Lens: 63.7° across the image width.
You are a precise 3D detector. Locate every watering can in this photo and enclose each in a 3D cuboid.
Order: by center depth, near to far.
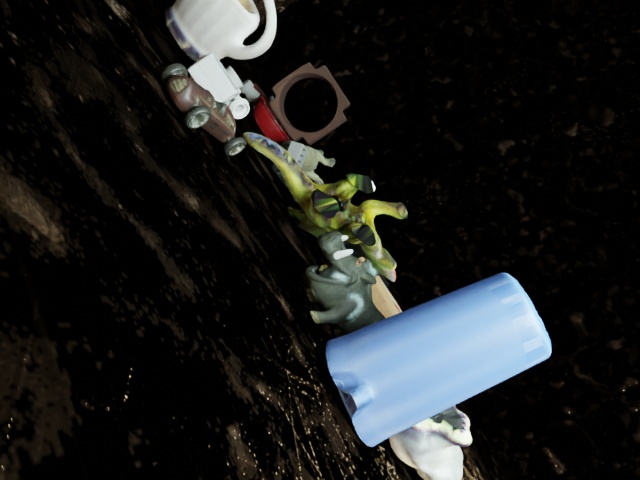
[{"bbox_3d":[-0.226,-0.501,1.040,0.222,0.349,0.105,-34,-5,24],"label":"watering can"}]

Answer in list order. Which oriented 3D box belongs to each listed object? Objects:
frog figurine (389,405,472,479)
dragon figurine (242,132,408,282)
[{"bbox_3d":[0.144,0.282,0.724,0.123,0.156,0.140,-9,36,-23],"label":"frog figurine"},{"bbox_3d":[0.003,-0.049,0.974,0.408,0.124,0.240,35,-25,-12],"label":"dragon figurine"}]
